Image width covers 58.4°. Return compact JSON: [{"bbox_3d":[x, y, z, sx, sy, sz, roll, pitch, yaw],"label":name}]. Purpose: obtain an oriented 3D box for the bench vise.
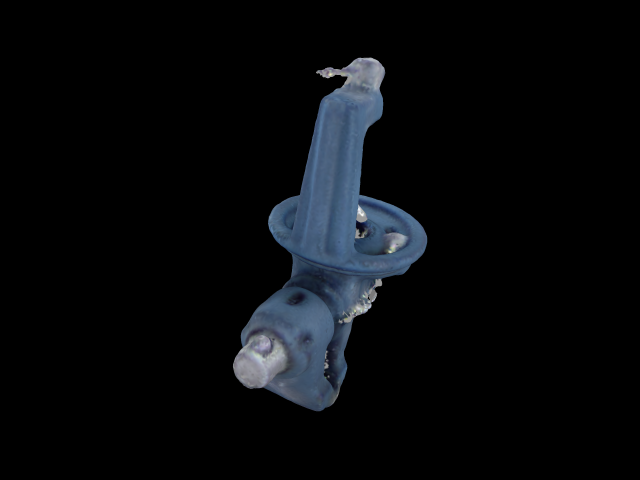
[{"bbox_3d":[0.016,0.003,0.399,0.121,0.220,0.207,6,43,7],"label":"bench vise"}]
